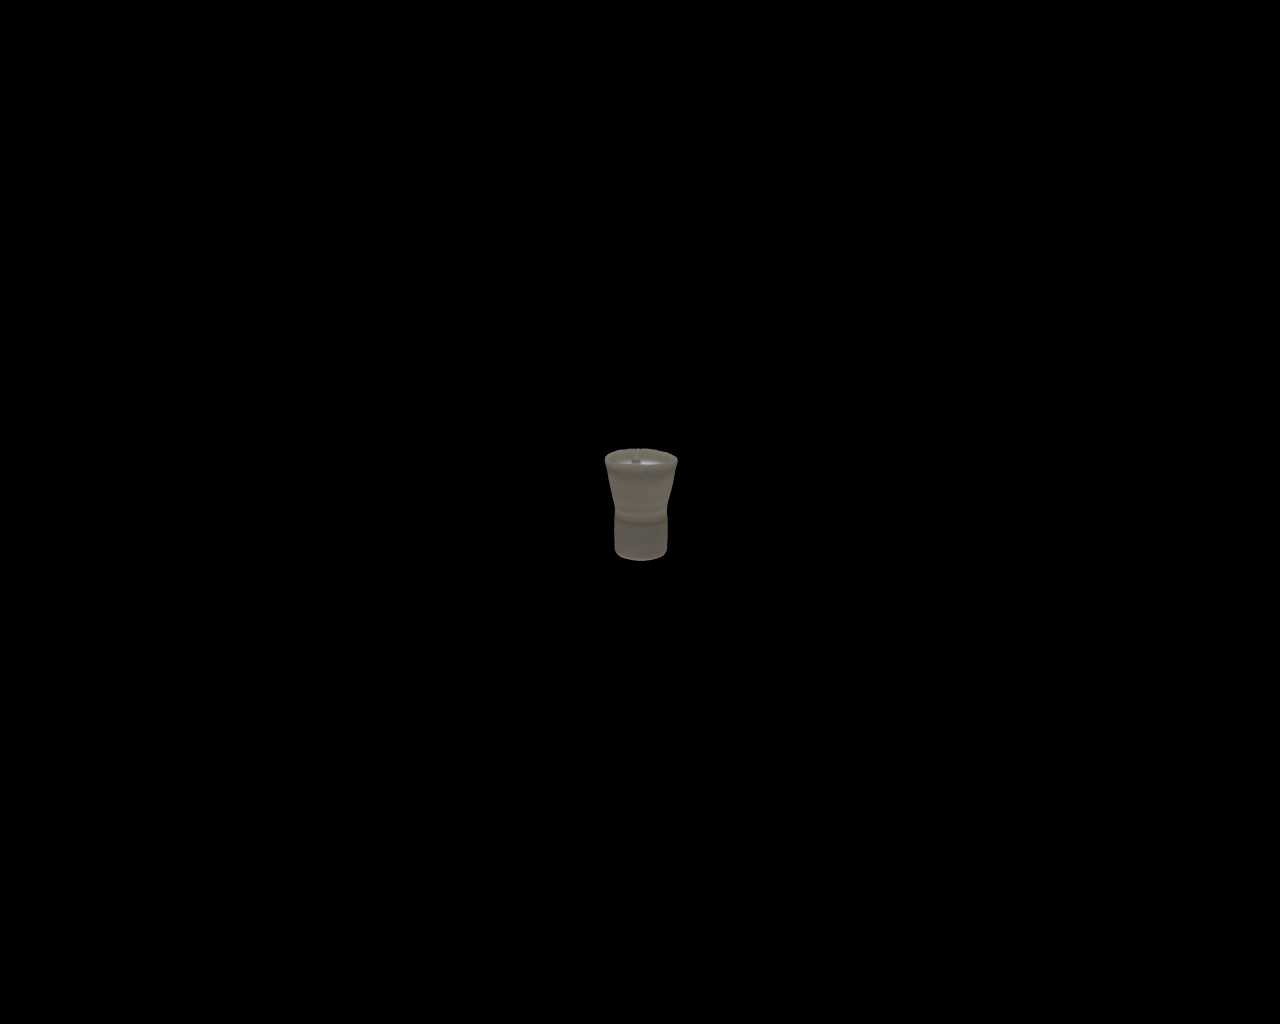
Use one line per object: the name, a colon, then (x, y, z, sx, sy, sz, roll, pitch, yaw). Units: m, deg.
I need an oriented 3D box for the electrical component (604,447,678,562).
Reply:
electrical component: (0.001, -0.003, 0.650, 0.044, 0.065, 0.044, 0, 18, 0)
